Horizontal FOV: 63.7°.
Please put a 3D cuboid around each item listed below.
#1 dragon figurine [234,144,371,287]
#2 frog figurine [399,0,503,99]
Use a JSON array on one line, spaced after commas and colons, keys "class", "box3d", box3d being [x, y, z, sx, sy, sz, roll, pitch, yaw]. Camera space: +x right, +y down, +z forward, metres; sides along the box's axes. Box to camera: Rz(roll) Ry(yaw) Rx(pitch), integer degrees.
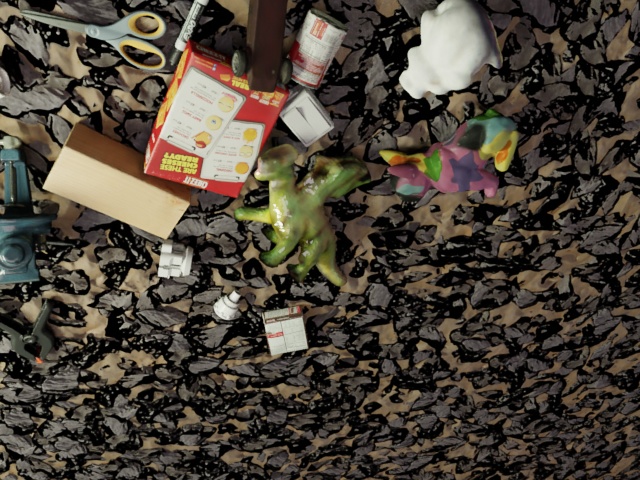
[{"class": "dragon figurine", "box3d": [0.003, -0.048, 0.963, 0.241, 0.125, 0.406, -44, 140, 15]}, {"class": "frog figurine", "box3d": [0.195, -0.300, 0.818, 0.158, 0.124, 0.137, -23, 94, 16]}]
